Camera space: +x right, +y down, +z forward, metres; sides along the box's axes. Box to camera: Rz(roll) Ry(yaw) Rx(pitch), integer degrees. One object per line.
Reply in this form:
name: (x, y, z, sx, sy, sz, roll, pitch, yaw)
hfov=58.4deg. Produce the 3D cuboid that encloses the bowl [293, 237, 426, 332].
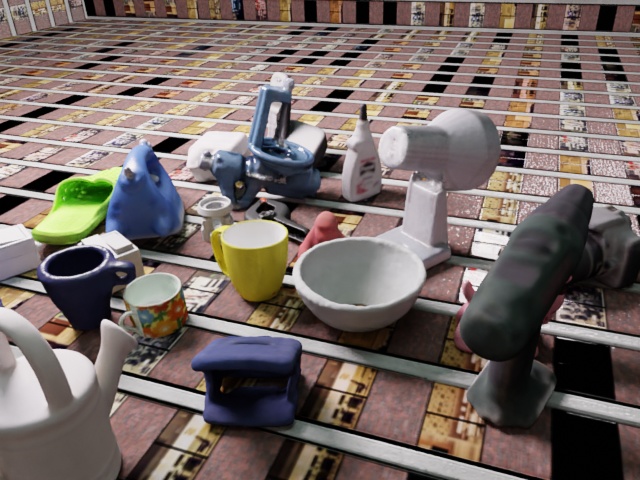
bowl: (0.050, 0.066, 0.728, 0.167, 0.075, 0.167, -1, 30, 1)

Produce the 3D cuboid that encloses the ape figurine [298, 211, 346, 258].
ape figurine: (0.008, 0.003, 0.823, 0.077, 0.092, 0.076, 2, 30, 7)

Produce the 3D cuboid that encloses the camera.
camera: (0.349, 0.004, 0.793, 0.137, 0.101, 0.142, -15, 32, -22)

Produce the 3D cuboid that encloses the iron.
iron: (-0.297, -0.099, 0.968, 0.118, 0.141, 0.258, -6, 30, -7)

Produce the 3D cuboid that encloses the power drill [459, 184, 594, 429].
power drill: (0.207, 0.072, 0.573, 0.075, 0.209, 0.230, 19, 36, 32)

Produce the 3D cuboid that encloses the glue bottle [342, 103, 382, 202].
glue bottle: (0.075, -0.157, 1.016, 0.078, 0.173, 0.037, -23, 36, -32)

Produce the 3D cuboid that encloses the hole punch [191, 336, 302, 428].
hole punch: (-0.075, 0.132, 0.604, 0.108, 0.091, 0.101, 0, 30, 4)

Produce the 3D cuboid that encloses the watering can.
watering can: (-0.240, 0.136, 0.502, 0.100, 0.194, 0.173, 5, 31, 13)

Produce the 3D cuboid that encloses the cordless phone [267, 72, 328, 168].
cordless phone: (-0.054, -0.233, 1.145, 0.147, 0.185, 0.094, 23, 38, 37)

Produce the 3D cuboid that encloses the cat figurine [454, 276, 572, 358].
cat figurine: (0.224, 0.072, 0.665, 0.127, 0.118, 0.067, 4, 30, 10)

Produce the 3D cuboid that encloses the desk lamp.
desk lamp: (0.153, -0.074, 0.827, 0.204, 0.214, 0.117, -23, 36, -32)

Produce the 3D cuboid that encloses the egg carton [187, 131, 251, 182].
egg carton: (-0.203, -0.172, 1.163, 0.107, 0.069, 0.150, 4, 30, 10)

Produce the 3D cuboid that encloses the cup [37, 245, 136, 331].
cup: (-0.286, 0.065, 0.728, 0.117, 0.095, 0.091, -1, 30, 1)

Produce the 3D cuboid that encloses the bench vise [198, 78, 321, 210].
bench vise: (-0.102, -0.163, 0.989, 0.208, 0.220, 0.121, -16, 33, -23)
